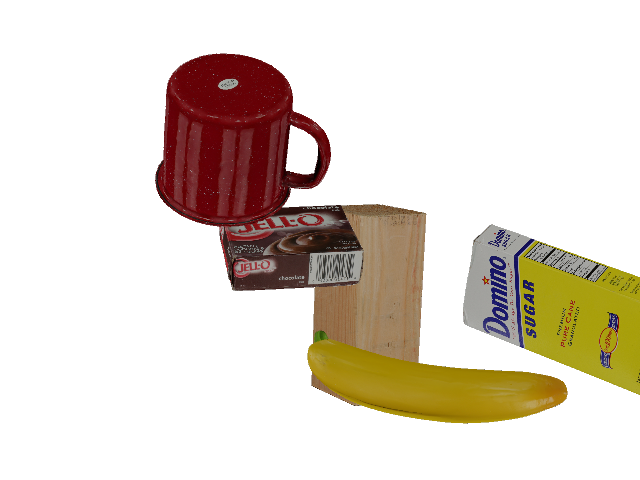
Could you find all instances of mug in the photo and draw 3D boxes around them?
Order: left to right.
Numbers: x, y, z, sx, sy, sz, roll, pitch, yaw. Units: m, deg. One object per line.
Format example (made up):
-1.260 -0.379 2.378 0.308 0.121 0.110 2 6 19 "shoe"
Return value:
-0.050 -0.066 0.704 0.117 0.081 0.093 15 42 6 "mug"

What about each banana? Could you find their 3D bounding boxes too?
0.065 0.094 0.734 0.198 0.037 0.069 11 35 28 "banana"

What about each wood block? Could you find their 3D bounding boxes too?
0.052 0.067 1.186 0.090 0.206 0.091 -3 11 -34 "wood block"

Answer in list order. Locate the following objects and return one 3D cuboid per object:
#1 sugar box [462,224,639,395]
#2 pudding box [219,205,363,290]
0.213 0.059 0.929 0.176 0.093 0.048 19 34 26 "sugar box"
-0.027 0.005 0.919 0.113 0.039 0.090 -1 28 -12 "pudding box"
